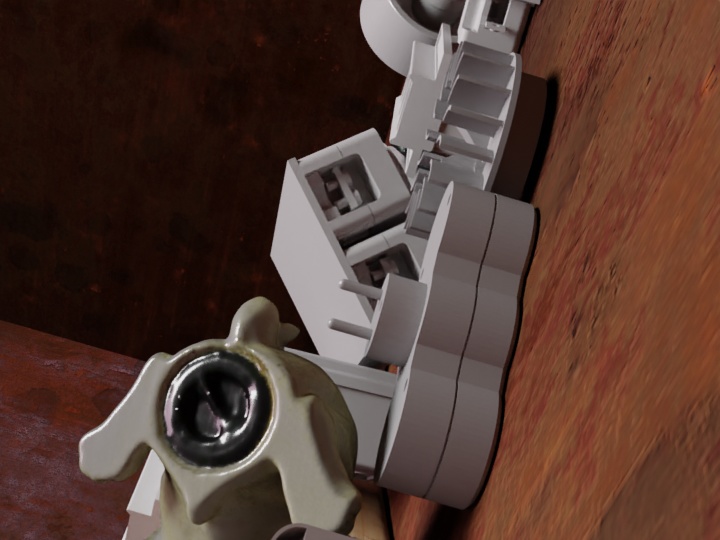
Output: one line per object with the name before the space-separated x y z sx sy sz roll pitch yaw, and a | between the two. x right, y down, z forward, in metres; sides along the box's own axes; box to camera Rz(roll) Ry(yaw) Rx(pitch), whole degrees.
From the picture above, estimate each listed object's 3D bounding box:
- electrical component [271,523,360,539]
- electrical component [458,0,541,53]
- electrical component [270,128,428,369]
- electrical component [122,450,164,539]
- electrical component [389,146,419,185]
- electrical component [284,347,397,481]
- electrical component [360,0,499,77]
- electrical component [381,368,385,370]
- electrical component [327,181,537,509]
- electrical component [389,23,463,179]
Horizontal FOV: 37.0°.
electrical component | -0.010 0.148 0.342 0.057 0.078 0.113 115 171 -59
electrical component | 0.088 -0.171 0.681 0.081 0.042 0.063 -77 3 -65
electrical component | 0.000 0.000 0.653 0.105 0.060 0.186 63 167 10
electrical component | -0.111 0.137 0.725 0.121 0.063 0.078 -76 4 -52
electrical component | 0.037 -0.048 0.714 0.044 0.065 0.044 -55 -14 -20
electrical component | -0.021 0.088 0.638 0.108 0.109 0.056 115 168 -76
electrical component | 0.060 -0.203 0.815 0.060 0.108 0.108 123 164 -62
electrical component | 0.008 0.063 0.939 0.048 0.048 0.062 -164 97 -88
electrical component | 0.024 0.024 0.450 0.052 0.074 0.138 111 175 -63
electrical component | 0.058 -0.110 0.704 0.121 0.063 0.078 -80 7 -68
